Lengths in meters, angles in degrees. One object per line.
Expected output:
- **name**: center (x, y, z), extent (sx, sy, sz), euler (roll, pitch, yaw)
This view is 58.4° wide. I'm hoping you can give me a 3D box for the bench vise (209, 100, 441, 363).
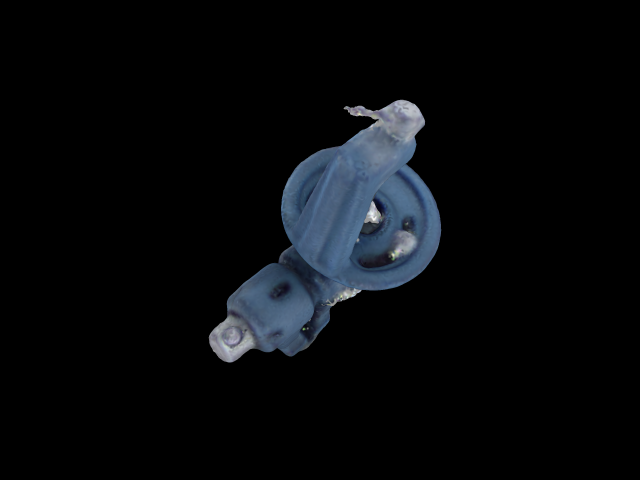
- **bench vise**: center (0.014, 0.007, 0.398), extent (0.121, 0.220, 0.207), euler (27, 76, 8)
